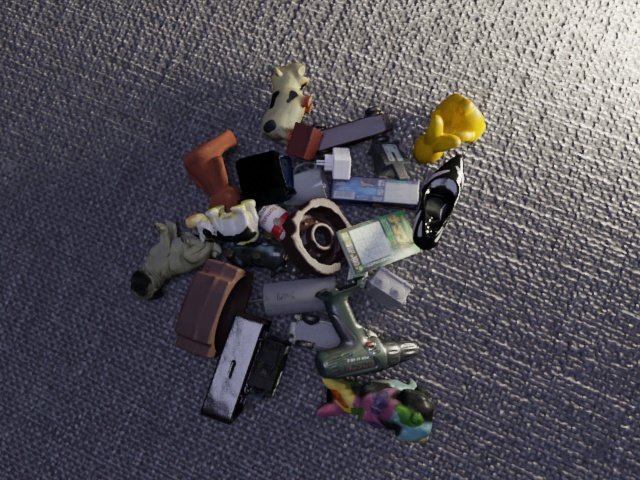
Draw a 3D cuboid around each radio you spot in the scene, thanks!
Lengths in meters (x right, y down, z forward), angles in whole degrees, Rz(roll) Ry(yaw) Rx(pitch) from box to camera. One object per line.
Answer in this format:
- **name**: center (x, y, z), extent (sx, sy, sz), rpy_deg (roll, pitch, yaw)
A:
- **radio**: center (-0.179, 0.274, 1.181), extent (0.073, 0.131, 0.229), rpy_deg (19, 84, 6)

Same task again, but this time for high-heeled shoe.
- **high-heeled shoe**: center (0.268, -0.092, 1.190), extent (0.086, 0.145, 0.248), rpy_deg (22, 86, 6)

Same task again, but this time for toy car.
- **toy car**: center (0.071, -0.251, 1.276), extent (0.202, 0.053, 0.089), rpy_deg (-16, 85, 6)
- **toy car**: center (0.028, 0.218, 1.207), extent (0.202, 0.056, 0.073), rpy_deg (13, 82, 3)

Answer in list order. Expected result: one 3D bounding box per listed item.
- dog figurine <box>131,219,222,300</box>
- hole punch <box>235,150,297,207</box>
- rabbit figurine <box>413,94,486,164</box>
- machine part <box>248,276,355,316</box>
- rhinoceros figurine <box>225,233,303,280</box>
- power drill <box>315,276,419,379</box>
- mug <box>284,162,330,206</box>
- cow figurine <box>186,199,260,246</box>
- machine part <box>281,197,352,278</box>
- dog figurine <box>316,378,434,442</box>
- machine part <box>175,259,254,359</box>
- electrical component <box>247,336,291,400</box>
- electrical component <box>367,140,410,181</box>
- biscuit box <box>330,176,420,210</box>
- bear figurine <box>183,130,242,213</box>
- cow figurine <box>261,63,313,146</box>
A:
- **dog figurine**: center (-0.337, 0.067, 1.251), extent (0.172, 0.121, 0.190), rpy_deg (22, 98, 11)
- **hole punch**: center (-0.118, -0.136, 1.217), extent (0.142, 0.092, 0.115), rpy_deg (-10, 93, 14)
- **rabbit figurine**: center (0.285, -0.237, 1.221), extent (0.173, 0.162, 0.122), rpy_deg (-43, 93, 16)
- **machine part**: center (-0.042, 0.127, 1.218), extent (0.243, 0.079, 0.079), rpy_deg (-6, 82, 3)
- **rhinoceros figurine**: center (-0.124, 0.042, 1.224), extent (0.191, 0.112, 0.073), rpy_deg (7, 54, 18)
- **power drill**: center (0.086, 0.184, 1.146), extent (0.232, 0.086, 0.207), rpy_deg (-16, 96, -17)
- **mug**: center (-0.040, -0.130, 1.256), extent (0.107, 0.080, 0.109), rpy_deg (-14, 72, 8)
- **cow figurine**: center (-0.216, -0.029, 1.197), extent (0.167, 0.068, 0.098), rpy_deg (-9, 106, 24)
- **machine part**: center (-0.002, -0.004, 1.201), extent (0.179, 0.056, 0.179), rpy_deg (12, 67, -31)
- **dog figurine**: center (0.107, 0.347, 1.131), extent (0.219, 0.191, 0.108), rpy_deg (9, 89, -10)
- **machine part**: center (-0.228, 0.148, 1.168), extent (0.087, 0.201, 0.201), rpy_deg (16, 84, 9)
- **electrical component**: center (-0.113, 0.281, 1.183), extent (0.058, 0.115, 0.134), rpy_deg (17, 82, 9)
- **electrical component**: center (0.165, -0.172, 1.229), extent (0.075, 0.047, 0.119), rpy_deg (-8, 59, -25)
- **biscuit box**: center (0.125, -0.109, 1.246), extent (0.203, 0.063, 0.059), rpy_deg (5, 83, 6)
- **bear figurine**: center (-0.228, -0.137, 1.265), extent (0.195, 0.120, 0.132), rpy_deg (56, 45, -15)
- **cow figurine**: center (-0.084, -0.333, 1.288), extent (0.127, 0.085, 0.195), rpy_deg (22, 86, 2)
